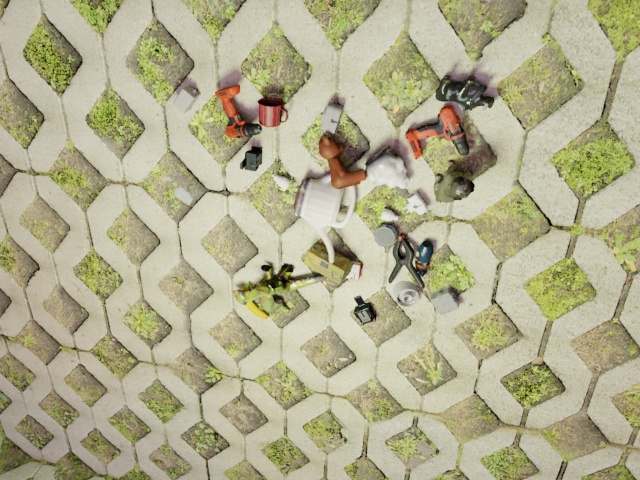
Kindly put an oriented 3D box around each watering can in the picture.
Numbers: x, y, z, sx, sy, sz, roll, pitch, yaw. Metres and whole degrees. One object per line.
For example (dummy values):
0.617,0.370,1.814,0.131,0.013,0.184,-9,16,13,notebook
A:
0.006,-0.098,1.943,0.224,0.105,0.345,16,100,4,watering can

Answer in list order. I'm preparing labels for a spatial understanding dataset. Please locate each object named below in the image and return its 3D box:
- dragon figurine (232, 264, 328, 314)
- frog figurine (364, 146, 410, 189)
-0.173,0.226,2.192,0.410,0.125,0.237,3,137,-1,dragon figurine
0.242,-0.237,1.826,0.137,0.123,0.159,-39,92,8,frog figurine
